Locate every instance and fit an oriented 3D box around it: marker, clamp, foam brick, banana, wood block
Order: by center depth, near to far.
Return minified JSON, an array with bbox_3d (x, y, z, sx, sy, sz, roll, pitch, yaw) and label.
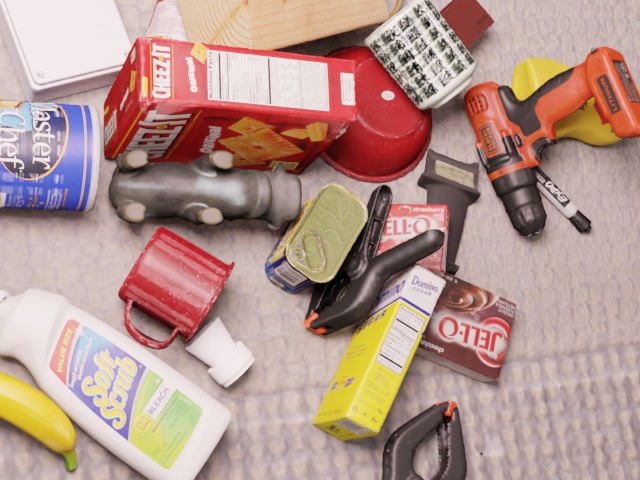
[{"bbox_3d":[-0.295,0.145,0.948,0.197,0.037,0.070,30,112,-11],"label":"banana"},{"bbox_3d":[0.052,0.031,1.084,0.039,0.120,0.171,32,90,-33],"label":"clamp"},{"bbox_3d":[0.103,0.266,1.092,0.164,0.036,0.209,37,67,-10],"label":"clamp"},{"bbox_3d":[-0.034,-0.243,1.093,0.205,0.091,0.090,-25,104,-43],"label":"wood block"},{"bbox_3d":[0.152,-0.240,1.230,0.053,0.051,0.078,48,65,-6],"label":"foam brick"},{"bbox_3d":[0.274,-0.054,1.249,0.121,0.020,0.020,45,65,-6],"label":"marker"}]

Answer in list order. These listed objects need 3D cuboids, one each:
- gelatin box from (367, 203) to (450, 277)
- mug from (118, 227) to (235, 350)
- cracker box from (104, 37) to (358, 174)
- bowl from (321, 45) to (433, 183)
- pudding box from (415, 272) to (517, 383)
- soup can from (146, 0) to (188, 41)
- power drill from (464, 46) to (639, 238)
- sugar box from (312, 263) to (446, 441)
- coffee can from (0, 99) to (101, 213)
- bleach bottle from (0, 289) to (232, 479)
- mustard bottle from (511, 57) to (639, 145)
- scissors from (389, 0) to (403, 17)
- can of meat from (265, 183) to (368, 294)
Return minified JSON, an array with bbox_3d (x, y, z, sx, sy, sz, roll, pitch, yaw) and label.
[{"bbox_3d":[0.090,-0.001,1.134,0.089,0.030,0.073,3,74,15],"label":"gelatin box"},{"bbox_3d":[-0.145,0.050,1.019,0.081,0.093,0.117,32,63,-7],"label":"mug"},{"bbox_3d":[-0.091,-0.124,1.042,0.213,0.164,0.072,2,74,-21],"label":"cracker box"},{"bbox_3d":[0.063,-0.147,1.169,0.162,0.055,0.162,5,75,-21],"label":"bowl"},{"bbox_3d":[0.150,0.093,1.153,0.113,0.039,0.090,23,70,-15],"label":"pudding box"},{"bbox_3d":[-0.144,-0.206,1.094,0.068,0.069,0.102,20,71,-16],"label":"soup can"},{"bbox_3d":[0.262,-0.114,1.174,0.057,0.188,0.184,-13,81,-56],"label":"power drill"},{"bbox_3d":[0.059,0.114,1.082,0.048,0.093,0.176,29,67,-13],"label":"sugar box"},{"bbox_3d":[-0.282,-0.079,0.989,0.140,0.103,0.103,2,76,-21],"label":"coffee can"},{"bbox_3d":[-0.210,0.131,0.989,0.250,0.068,0.102,35,73,-7],"label":"bleach bottle"},{"bbox_3d":[0.324,-0.162,1.275,0.191,0.058,0.096,2,78,-22],"label":"mustard bottle"},{"bbox_3d":[0.070,-0.347,1.243,0.096,0.016,0.201,15,72,-18],"label":"scissors"},{"bbox_3d":[-0.007,0.001,1.088,0.057,0.084,0.102,35,67,-11],"label":"can of meat"}]
